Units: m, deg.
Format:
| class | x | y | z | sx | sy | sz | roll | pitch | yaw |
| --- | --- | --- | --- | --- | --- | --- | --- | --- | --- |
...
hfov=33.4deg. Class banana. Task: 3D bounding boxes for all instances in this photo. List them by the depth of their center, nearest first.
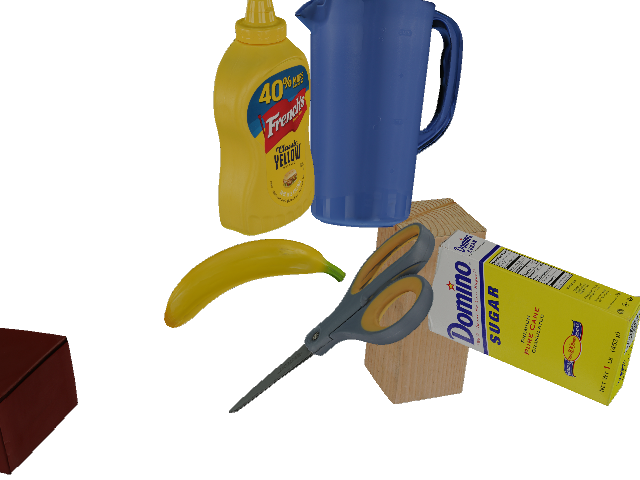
| class | x | y | z | sx | sy | sz | roll | pitch | yaw |
| --- | --- | --- | --- | --- | --- | --- | --- | --- | --- |
| banana | -0.079 | 0.038 | 1.043 | 0.198 | 0.069 | 0.037 | -15 | 21 | 20 |

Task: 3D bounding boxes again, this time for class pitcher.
| class | x | y | z | sx | sy | sz | roll | pitch | yaw |
| --- | --- | --- | --- | --- | --- | --- | --- | --- | --- |
| pitcher | 0.059 | -0.140 | 1.144 | 0.149 | 0.243 | 0.144 | 6 | 9 | 24 |

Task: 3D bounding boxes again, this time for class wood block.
| class | x | y | z | sx | sy | sz | roll | pitch | yaw |
| --- | --- | --- | --- | --- | --- | --- | --- | --- | --- |
| wood block | 0.112 | 0.067 | 1.188 | 0.090 | 0.206 | 0.090 | -6 | 28 | -19 |

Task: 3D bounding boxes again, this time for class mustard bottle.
| class | x | y | z | sx | sy | sz | roll | pitch | yaw |
| --- | --- | --- | --- | --- | --- | --- | --- | --- | --- |
| mustard bottle | -0.046 | -0.106 | 0.880 | 0.058 | 0.192 | 0.096 | 20 | 34 | 35 |

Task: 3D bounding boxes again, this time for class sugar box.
| class | x | y | z | sx | sy | sz | roll | pitch | yaw |
| --- | --- | --- | --- | --- | --- | --- | --- | --- | --- |
| sugar box | 0.181 | 0.065 | 0.923 | 0.176 | 0.093 | 0.048 | 20 | 33 | 25 |

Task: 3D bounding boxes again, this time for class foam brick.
| class | x | y | z | sx | sy | sz | roll | pitch | yaw |
| --- | --- | --- | --- | --- | --- | --- | --- | --- | --- |
| foam brick | -0.196 | 0.097 | 0.664 | 0.053 | 0.051 | 0.078 | 7 | 29 | 21 |

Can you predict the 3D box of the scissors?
| class | x | y | z | sx | sy | sz | roll | pitch | yaw |
| --- | --- | --- | --- | --- | --- | --- | --- | --- | --- |
| scissors | 0.009 | 0.072 | 0.720 | 0.016 | 0.202 | 0.096 | 35 | 14 | -26 |
